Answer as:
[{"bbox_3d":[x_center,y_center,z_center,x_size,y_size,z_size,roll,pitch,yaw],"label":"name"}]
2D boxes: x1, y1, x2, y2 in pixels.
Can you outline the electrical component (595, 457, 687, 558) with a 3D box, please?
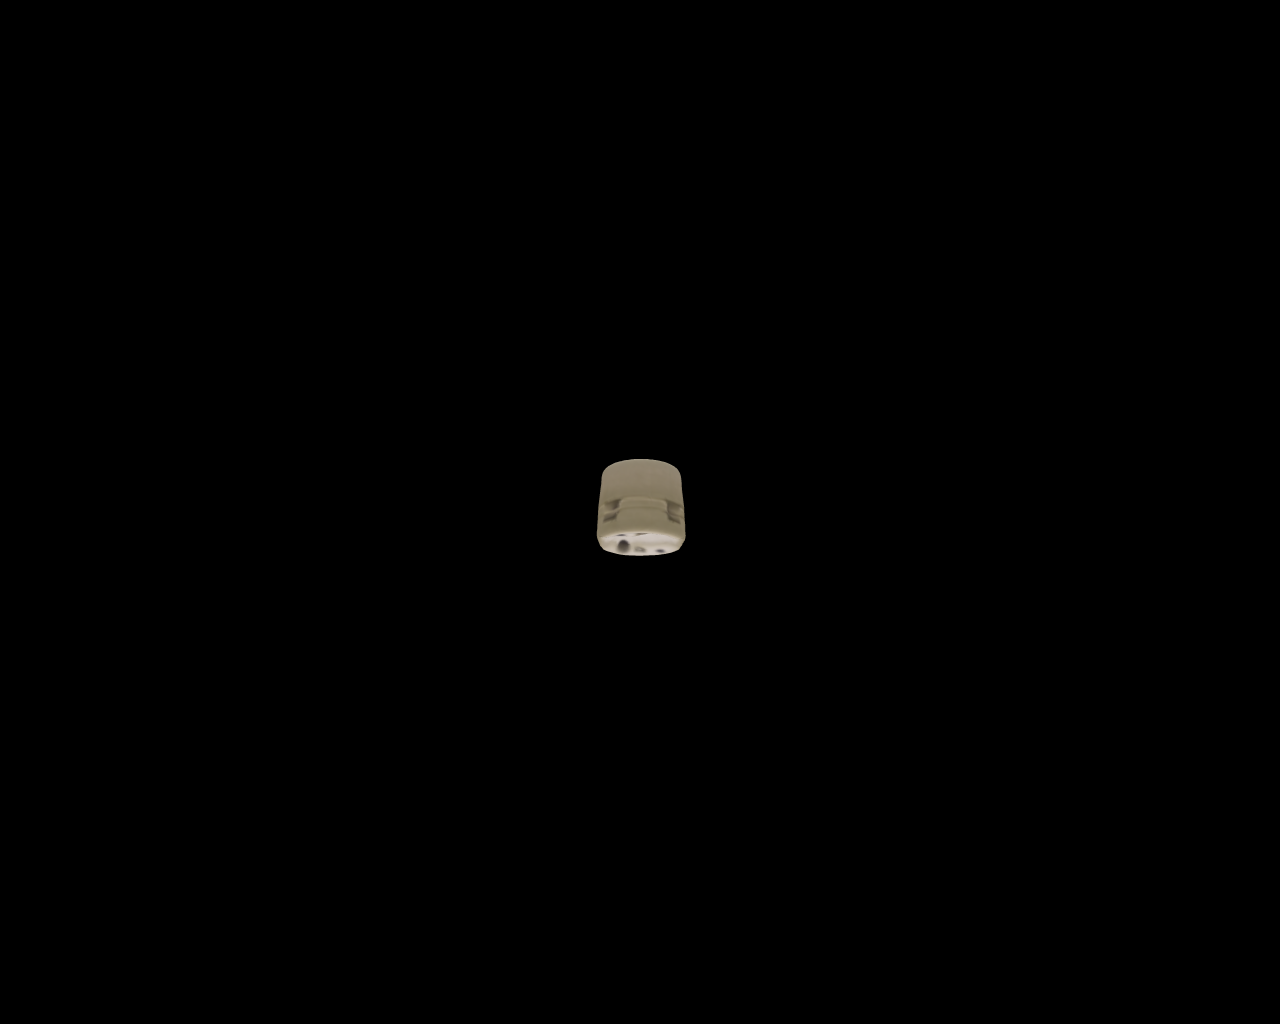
[{"bbox_3d":[0.001,-0.003,0.650,0.055,0.047,0.055,0,-19,0],"label":"electrical component"}]
